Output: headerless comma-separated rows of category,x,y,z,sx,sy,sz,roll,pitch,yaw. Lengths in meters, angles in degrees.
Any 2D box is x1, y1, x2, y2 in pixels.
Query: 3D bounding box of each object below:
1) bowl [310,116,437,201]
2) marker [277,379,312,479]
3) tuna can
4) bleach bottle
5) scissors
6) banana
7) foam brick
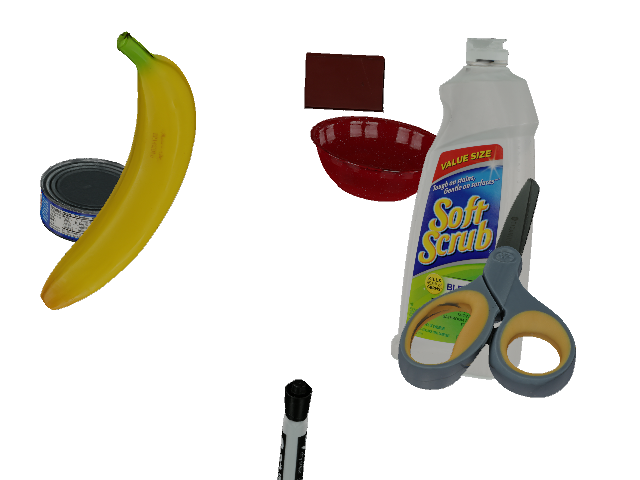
bowl,0.065,-0.088,1.212,0.162,0.055,0.162,7,27,-4
marker,-0.019,0.148,0.754,0.020,0.121,0.020,4,32,-3
tuna can,-0.187,-0.032,0.878,0.086,0.034,0.086,8,32,-5
bleach bottle,0.111,-0.027,0.813,0.103,0.251,0.067,9,14,32
scissors,0.115,0.023,0.582,0.096,0.016,0.201,20,40,29
banana,-0.121,-0.038,0.672,0.069,0.198,0.037,9,29,-26
foam brick,0.023,-0.153,1.032,0.078,0.051,0.053,3,13,1
